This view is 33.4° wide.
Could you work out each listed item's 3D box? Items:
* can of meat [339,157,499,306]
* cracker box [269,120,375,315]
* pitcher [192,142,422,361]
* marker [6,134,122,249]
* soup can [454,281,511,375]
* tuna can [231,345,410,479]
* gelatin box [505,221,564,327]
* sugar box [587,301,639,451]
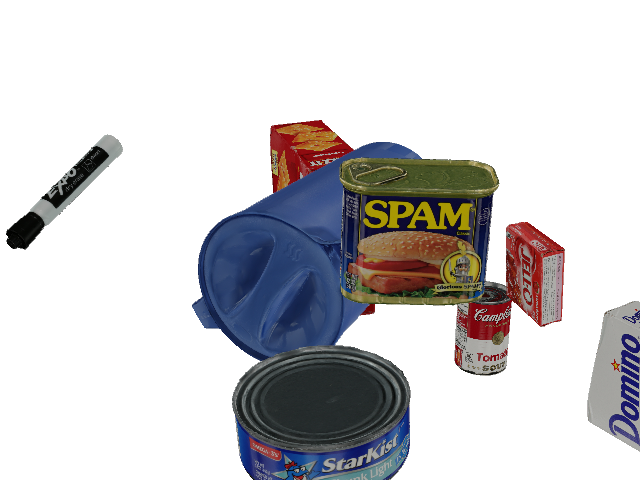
[{"bbox_3d":[0.062,-0.006,0.703,0.102,0.084,0.057,2,23,0],"label":"can of meat"},{"bbox_3d":[-0.002,-0.029,1.168,0.072,0.164,0.214,-7,19,-10],"label":"cracker box"},{"bbox_3d":[0.004,0.002,0.929,0.149,0.145,0.242,23,31,20],"label":"pitcher"},{"bbox_3d":[-0.191,-0.036,0.798,0.020,0.020,0.121,0,41,41],"label":"marker"},{"bbox_3d":[0.205,0.111,1.352,0.068,0.102,0.068,1,20,0],"label":"soup can"},{"bbox_3d":[0.001,0.087,0.518,0.086,0.034,0.086,-3,26,1],"label":"tuna can"},{"bbox_3d":[0.225,0.034,1.125,0.030,0.089,0.073,-14,29,-16],"label":"gelatin box"},{"bbox_3d":[0.264,0.118,0.719,0.048,0.093,0.176,-15,29,-38],"label":"sugar box"}]
